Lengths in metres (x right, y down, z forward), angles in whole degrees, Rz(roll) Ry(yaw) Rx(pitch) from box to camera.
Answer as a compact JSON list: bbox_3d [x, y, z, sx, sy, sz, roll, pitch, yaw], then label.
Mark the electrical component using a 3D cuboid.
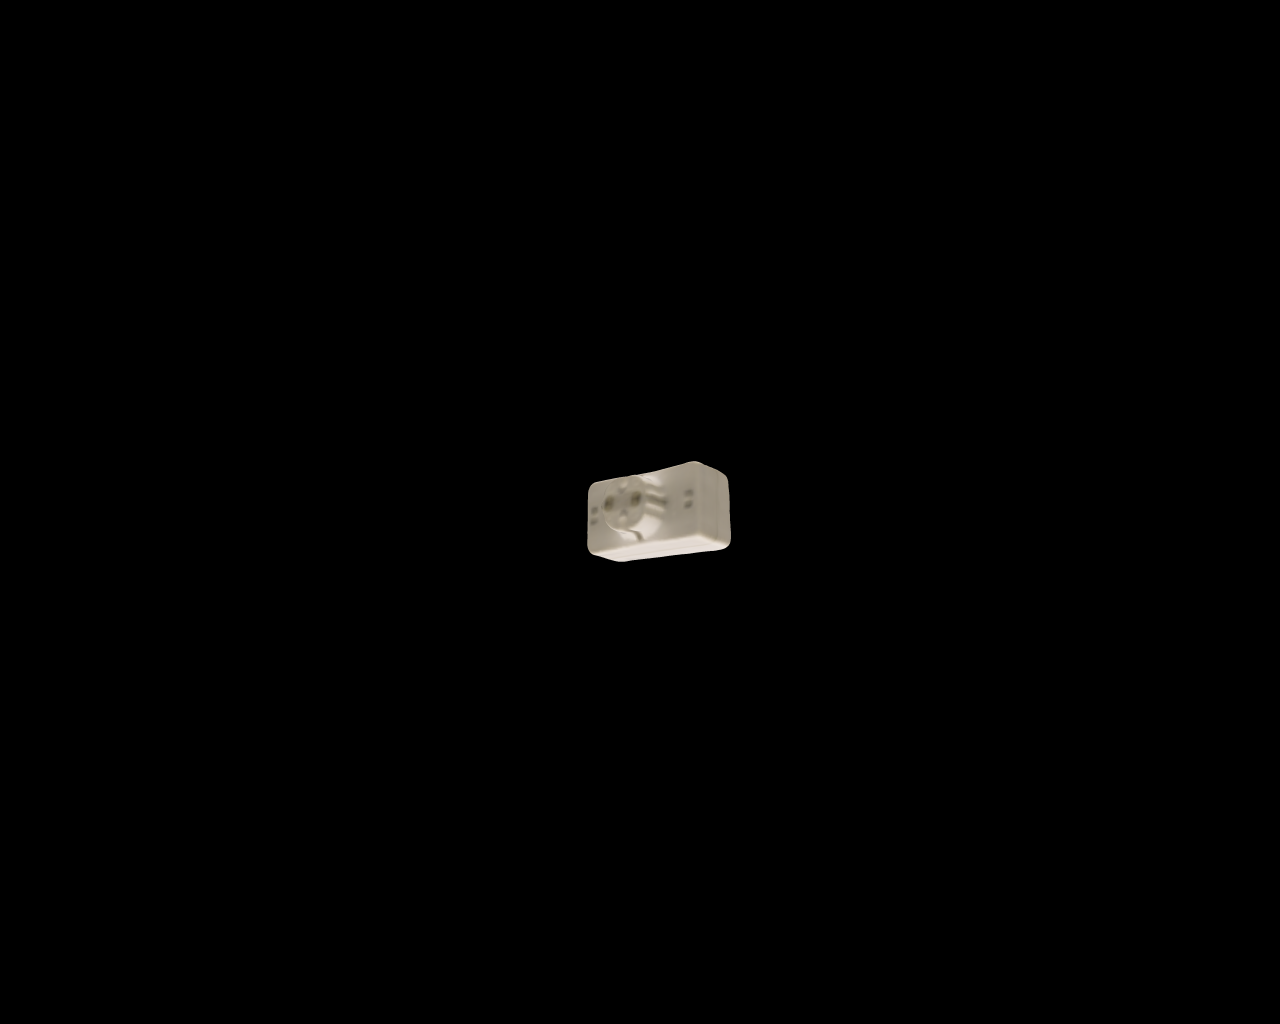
[{"bbox_3d":[0.001,-0.003,0.650,0.083,0.047,0.075,-10,-18,33],"label":"electrical component"}]
